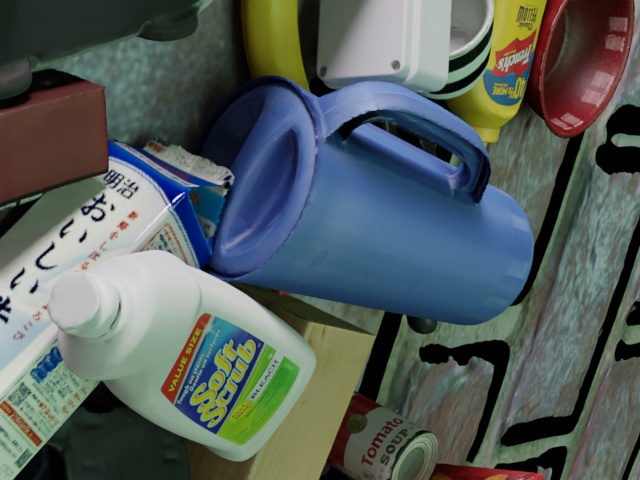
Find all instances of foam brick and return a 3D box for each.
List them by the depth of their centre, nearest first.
[{"bbox_3d":[-0.162,-0.057,0.583,0.078,0.053,0.051,-25,127,-43],"label":"foam brick"}]

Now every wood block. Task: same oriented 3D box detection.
[{"bbox_3d":[-0.052,0.146,0.793,0.090,0.090,0.206,18,94,-53],"label":"wood block"}]

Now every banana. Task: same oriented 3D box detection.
[{"bbox_3d":[-0.022,-0.134,0.723,0.069,0.037,0.198,-30,130,-37],"label":"banana"}]

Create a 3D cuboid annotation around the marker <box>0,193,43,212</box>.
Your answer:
[{"bbox_3d":[-0.207,-0.012,0.580,0.120,0.020,0.020,-28,129,-40],"label":"marker"}]

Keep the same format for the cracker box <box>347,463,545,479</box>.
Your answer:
[{"bbox_3d":[0.074,0.258,0.901,0.163,0.214,0.072,-33,105,-36],"label":"cracker box"}]

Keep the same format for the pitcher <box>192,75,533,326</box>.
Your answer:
[{"bbox_3d":[0.043,-0.018,0.730,0.242,0.149,0.145,17,91,-40],"label":"pitcher"}]

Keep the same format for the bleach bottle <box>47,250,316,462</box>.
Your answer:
[{"bbox_3d":[-0.083,0.067,0.615,0.102,0.068,0.250,-52,157,-1],"label":"bleach bottle"}]

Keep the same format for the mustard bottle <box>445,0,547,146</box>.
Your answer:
[{"bbox_3d":[0.145,-0.159,0.895,0.096,0.058,0.192,-12,118,-52],"label":"mustard bottle"}]

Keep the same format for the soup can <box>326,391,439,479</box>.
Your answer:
[{"bbox_3d":[0.041,0.172,0.908,0.068,0.102,0.068,-27,128,-40],"label":"soup can"}]

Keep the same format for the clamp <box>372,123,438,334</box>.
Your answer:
[{"bbox_3d":[0.082,-0.048,0.884,0.164,0.036,0.210,-61,140,-39],"label":"clamp"}]

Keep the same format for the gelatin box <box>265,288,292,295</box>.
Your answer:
[{"bbox_3d":[-0.005,0.001,0.822,0.089,0.030,0.073,-4,110,-50],"label":"gelatin box"}]

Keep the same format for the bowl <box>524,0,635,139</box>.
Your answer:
[{"bbox_3d":[0.226,-0.178,0.985,0.161,0.055,0.162,-26,127,-40],"label":"bowl"}]
